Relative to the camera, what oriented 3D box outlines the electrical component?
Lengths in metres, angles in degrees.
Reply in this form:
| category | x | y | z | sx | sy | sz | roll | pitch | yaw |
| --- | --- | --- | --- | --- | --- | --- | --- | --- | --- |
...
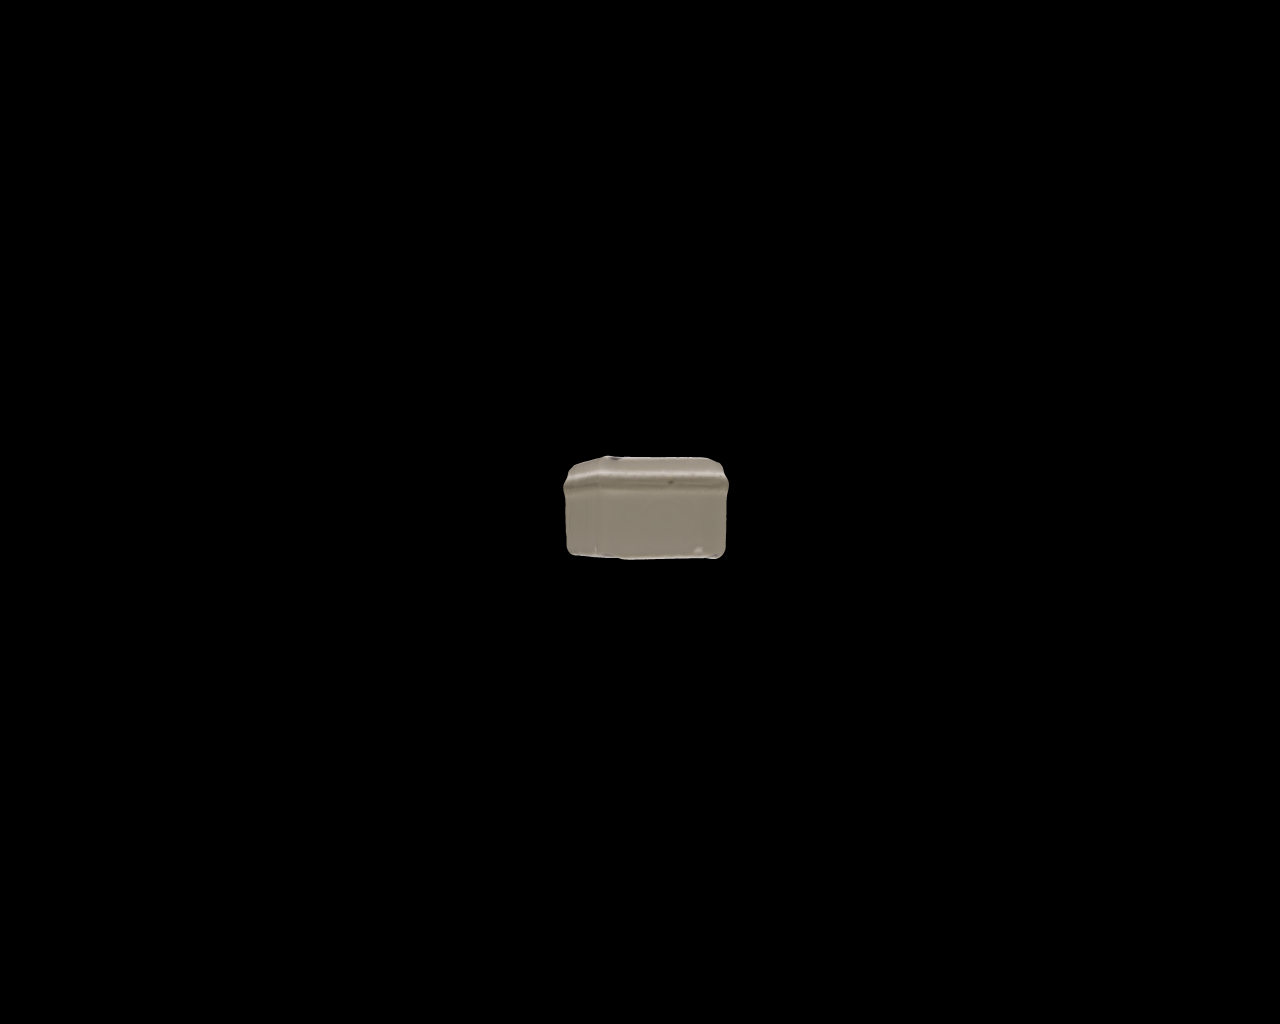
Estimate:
| category | x | y | z | sx | sy | sz | roll | pitch | yaw |
| --- | --- | --- | --- | --- | --- | --- | --- | --- | --- |
| electrical component | 0.001 | -0.003 | 0.650 | 0.078 | 0.057 | 0.113 | 0 | 0 | -15 |
